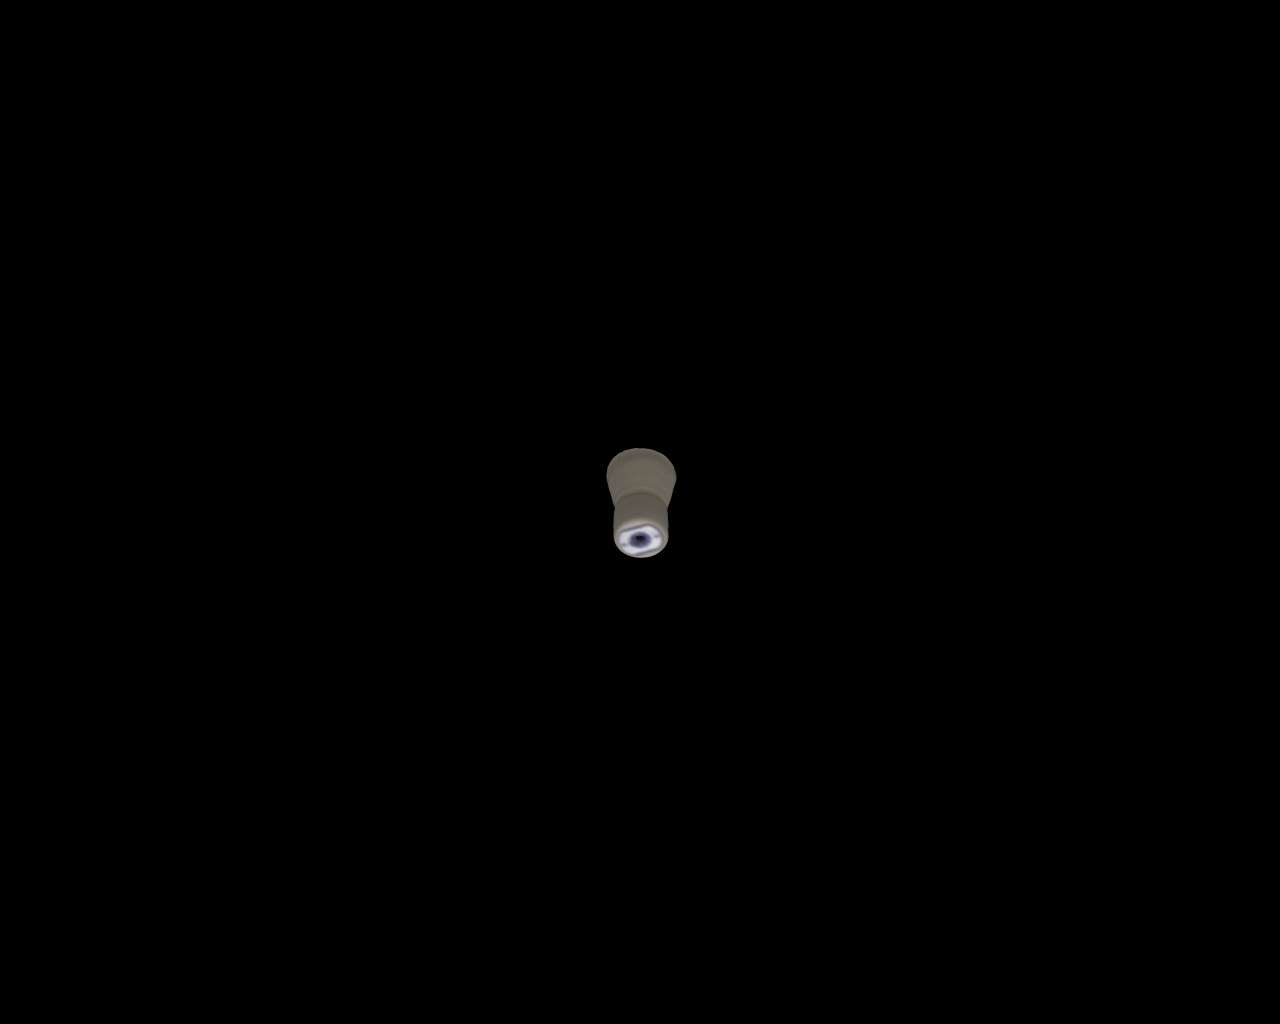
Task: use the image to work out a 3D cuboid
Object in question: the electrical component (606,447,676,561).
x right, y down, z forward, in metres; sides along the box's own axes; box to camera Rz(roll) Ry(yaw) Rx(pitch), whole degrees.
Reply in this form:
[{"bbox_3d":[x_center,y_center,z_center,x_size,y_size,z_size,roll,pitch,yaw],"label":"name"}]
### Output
[{"bbox_3d":[0.001,-0.003,0.650,0.044,0.044,0.065,0,41,0],"label":"electrical component"}]
